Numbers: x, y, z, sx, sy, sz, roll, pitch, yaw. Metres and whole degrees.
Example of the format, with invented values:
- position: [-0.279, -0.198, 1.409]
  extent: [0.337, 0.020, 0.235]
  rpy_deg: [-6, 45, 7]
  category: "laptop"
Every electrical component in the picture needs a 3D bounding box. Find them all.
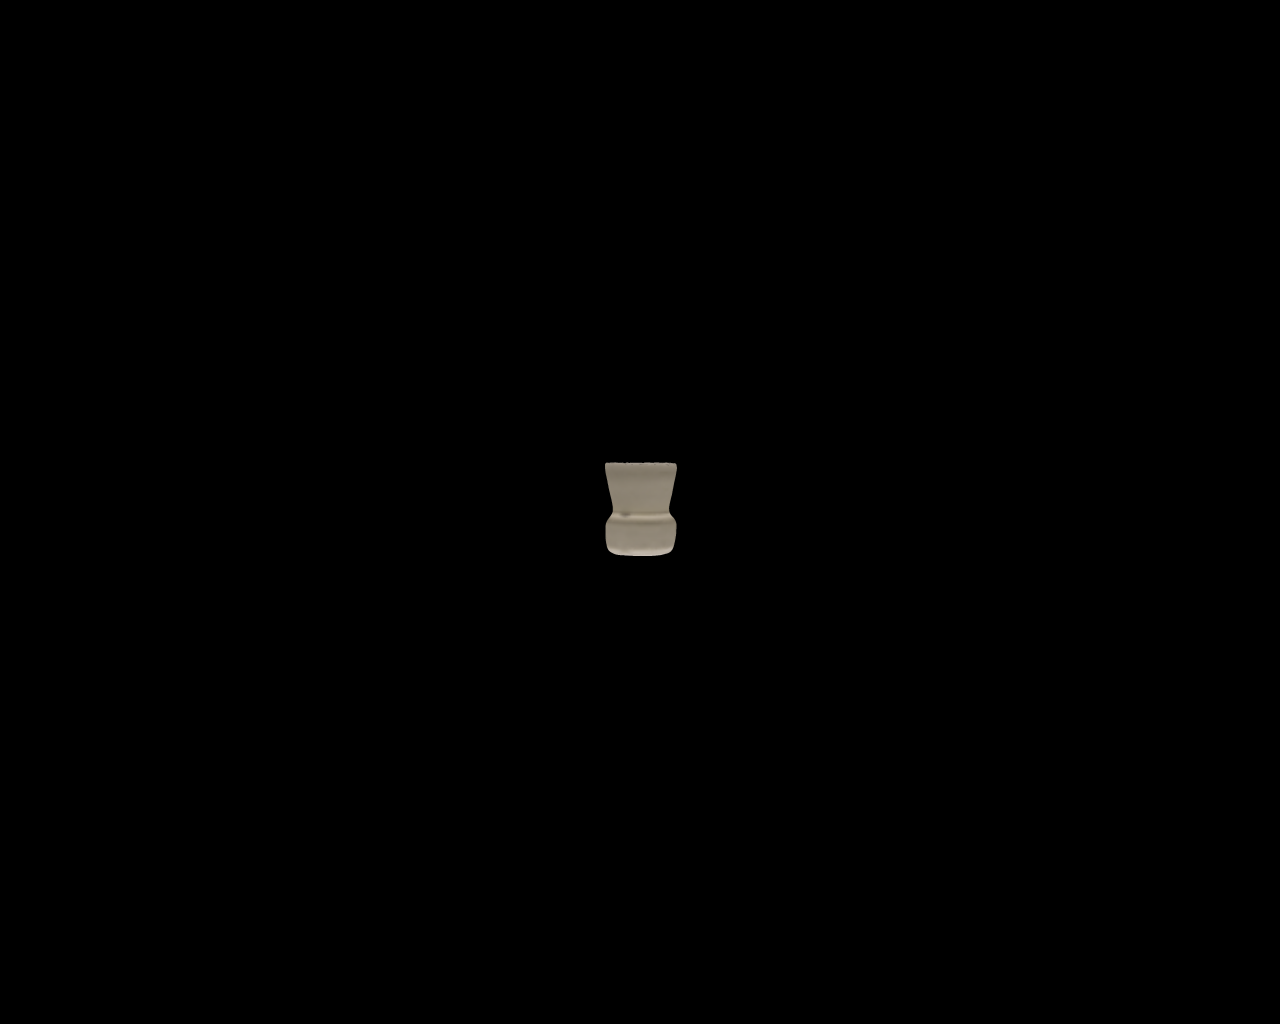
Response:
- position: [0.001, -0.003, 0.650]
  extent: [0.045, 0.055, 0.045]
  rpy_deg: [0, 3, 0]
  category: "electrical component"
